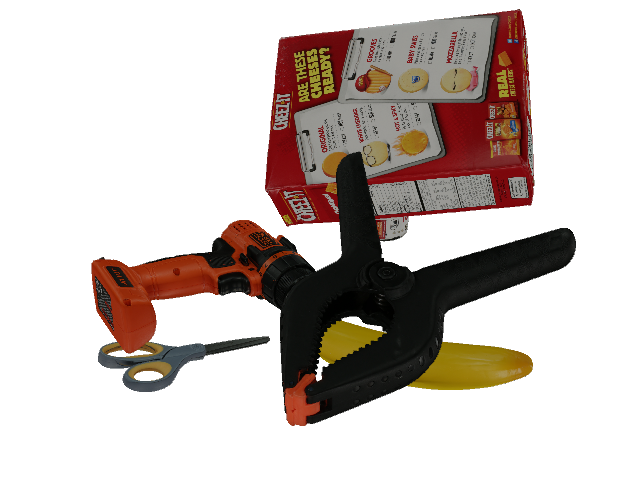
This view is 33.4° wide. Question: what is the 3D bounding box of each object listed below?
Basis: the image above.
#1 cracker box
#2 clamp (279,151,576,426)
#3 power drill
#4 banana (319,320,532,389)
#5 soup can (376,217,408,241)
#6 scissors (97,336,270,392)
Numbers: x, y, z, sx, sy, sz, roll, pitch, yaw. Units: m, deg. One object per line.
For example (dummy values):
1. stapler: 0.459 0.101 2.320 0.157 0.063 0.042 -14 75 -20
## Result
1. cracker box: 0.069 -0.102 0.903 0.214 0.164 0.072 -5 -32 14
2. clamp: 0.032 0.025 0.635 0.165 0.036 0.209 27 50 28
3. power drill: -0.099 0.045 0.960 0.187 0.057 0.185 -12 25 -26
4. banana: 0.062 0.085 0.834 0.198 0.037 0.069 12 31 24
5. soup can: 0.072 -0.058 1.254 0.068 0.102 0.068 1 28 -1
6. scissors: -0.138 0.132 1.160 0.201 0.016 0.096 1 26 -21
